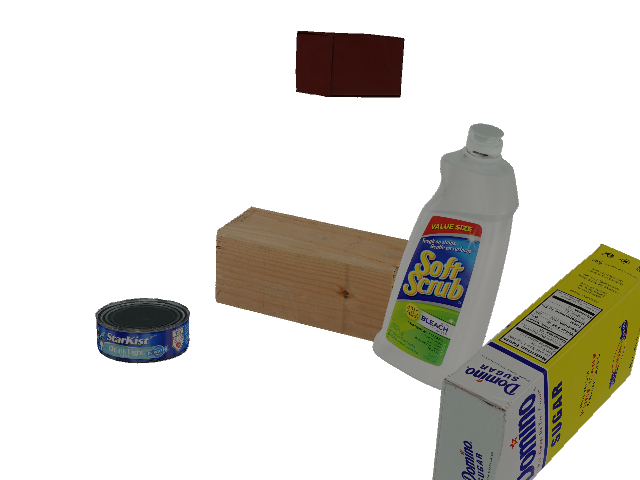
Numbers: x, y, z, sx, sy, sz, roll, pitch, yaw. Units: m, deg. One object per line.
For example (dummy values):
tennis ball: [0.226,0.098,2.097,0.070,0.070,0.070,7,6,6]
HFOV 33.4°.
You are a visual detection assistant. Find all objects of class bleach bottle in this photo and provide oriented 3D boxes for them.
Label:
bleach bottle: [0.118,0.011,0.969,0.103,0.251,0.067,28,35,29]

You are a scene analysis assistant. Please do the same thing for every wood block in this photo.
wood block: [-0.004,0.036,1.175,0.206,0.091,0.090,13,25,21]

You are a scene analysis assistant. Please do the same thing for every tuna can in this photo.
tuna can: [-0.163,0.083,0.983,0.086,0.034,0.086,1,16,-1]

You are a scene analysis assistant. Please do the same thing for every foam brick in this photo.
foam brick: [0.025,-0.148,0.899,0.078,0.051,0.053,-5,16,-35]

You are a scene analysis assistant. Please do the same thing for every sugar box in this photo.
sugar box: [0.135,0.082,0.633,0.048,0.093,0.175,24,41,30]
